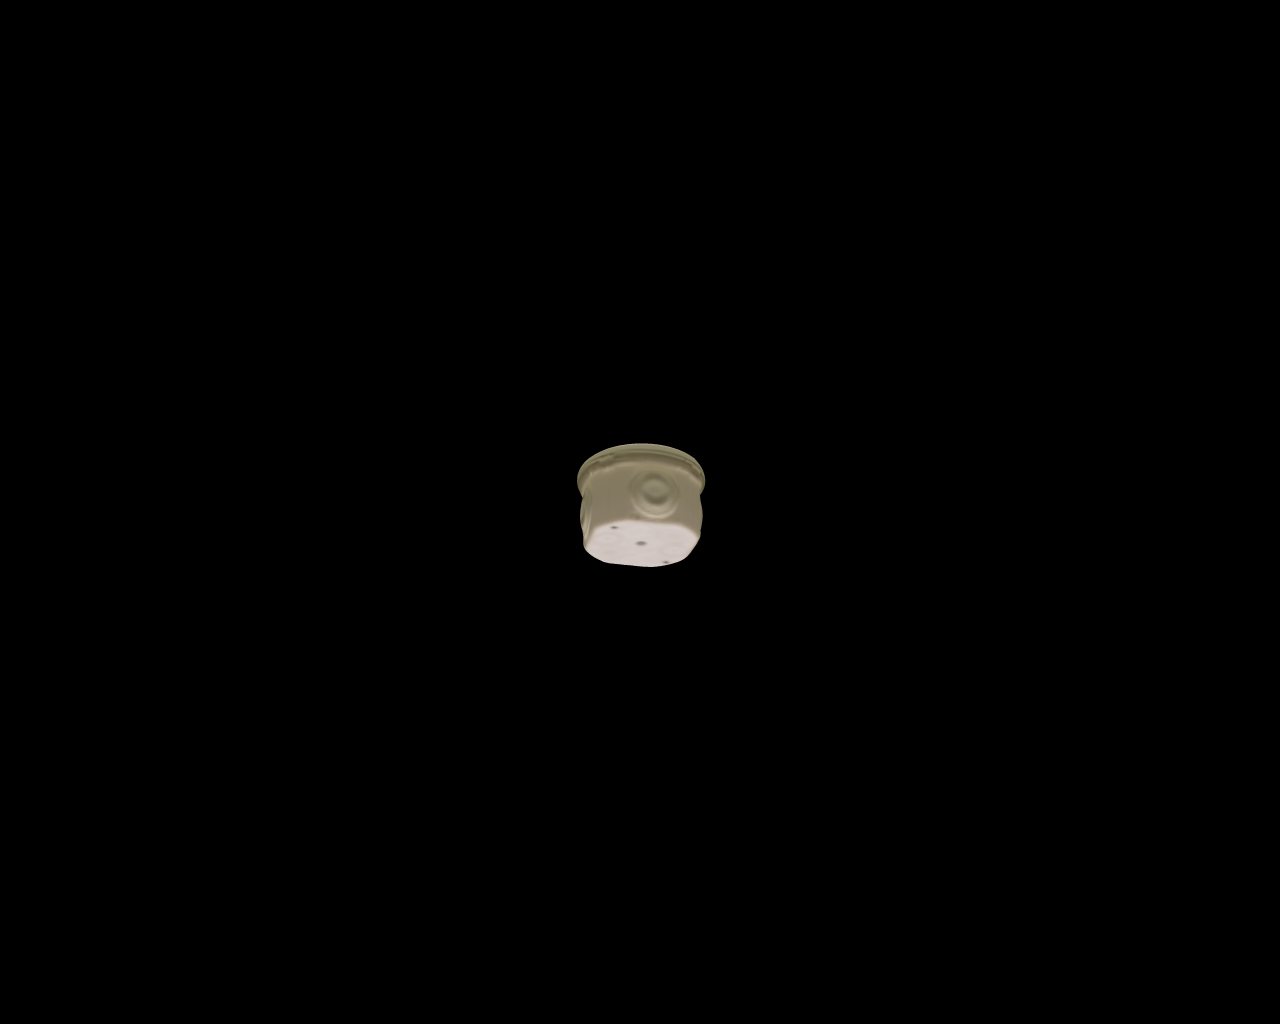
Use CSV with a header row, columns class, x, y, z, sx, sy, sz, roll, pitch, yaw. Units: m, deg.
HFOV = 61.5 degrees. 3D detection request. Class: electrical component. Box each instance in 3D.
class,x,y,z,sx,sy,sz,roll,pitch,yaw
electrical component,0.001,-0.003,0.650,0.080,0.051,0.080,0,-27,0
